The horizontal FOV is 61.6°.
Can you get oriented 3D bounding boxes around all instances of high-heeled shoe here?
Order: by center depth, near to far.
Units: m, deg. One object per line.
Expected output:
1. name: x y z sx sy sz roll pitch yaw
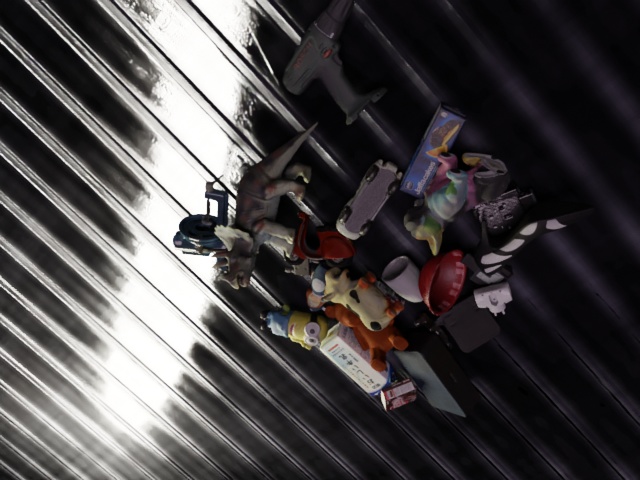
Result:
1. high-heeled shoe: 0.449 0.004 1.135 0.249 0.086 0.145 -8 118 22

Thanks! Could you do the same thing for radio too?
1. radio: 0.295 0.340 1.378 0.229 0.073 0.131 54 154 -14

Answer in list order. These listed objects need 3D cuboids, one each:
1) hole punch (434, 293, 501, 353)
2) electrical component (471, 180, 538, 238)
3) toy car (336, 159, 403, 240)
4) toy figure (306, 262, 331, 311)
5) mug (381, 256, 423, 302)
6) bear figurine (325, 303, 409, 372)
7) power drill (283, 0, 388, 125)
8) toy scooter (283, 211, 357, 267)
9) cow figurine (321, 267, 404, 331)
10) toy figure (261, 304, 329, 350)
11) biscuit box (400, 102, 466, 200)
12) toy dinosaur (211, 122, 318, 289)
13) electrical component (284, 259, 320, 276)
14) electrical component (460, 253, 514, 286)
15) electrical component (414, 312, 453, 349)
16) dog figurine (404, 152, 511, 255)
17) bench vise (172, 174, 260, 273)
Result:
1. hole punch: 0.369 0.200 1.316 0.142 0.092 0.116 -35 76 14
2. electrical component: 0.412 -0.063 1.186 0.134 0.058 0.114 -23 111 24
3. toy car: 0.112 -0.092 1.235 0.073 0.056 0.201 30 107 -9
4. toy figure: -0.002 0.127 1.387 0.064 0.058 0.154 47 130 40
5. mug: 0.207 0.105 1.313 0.107 0.081 0.109 44 142 -18
6. bear figurine: 0.113 0.217 1.365 0.195 0.132 0.120 41 103 -14
7. power drill: 0.045 -0.358 1.114 0.207 0.086 0.232 42 120 -13
8. toy scooter: -0.003 -0.004 1.309 0.184 0.075 0.135 1 104 10
9. cow figurine: 0.090 0.139 1.298 0.195 0.085 0.127 44 117 9
10. toy figure: -0.066 0.223 1.437 0.180 0.089 0.082 12 133 18
11. biscuit box: 0.242 -0.189 1.161 0.063 0.059 0.202 24 120 1
12. toy dinosaur: -0.132 -0.088 1.233 0.192 0.131 0.404 13 87 -1
13. electrical component: -0.045 0.063 1.382 0.094 0.021 0.063 2 117 12
14. electrical component: 0.384 0.067 1.263 0.119 0.048 0.074 31 119 -3
15. electrical component: 0.285 0.233 1.364 0.045 0.078 0.102 -40 109 3
16. dog figurine: 0.285 -0.073 1.145 0.191 0.109 0.219 1 130 -13
17. bench vise: -0.254 -0.032 1.333 0.224 0.129 0.240 12 123 5
